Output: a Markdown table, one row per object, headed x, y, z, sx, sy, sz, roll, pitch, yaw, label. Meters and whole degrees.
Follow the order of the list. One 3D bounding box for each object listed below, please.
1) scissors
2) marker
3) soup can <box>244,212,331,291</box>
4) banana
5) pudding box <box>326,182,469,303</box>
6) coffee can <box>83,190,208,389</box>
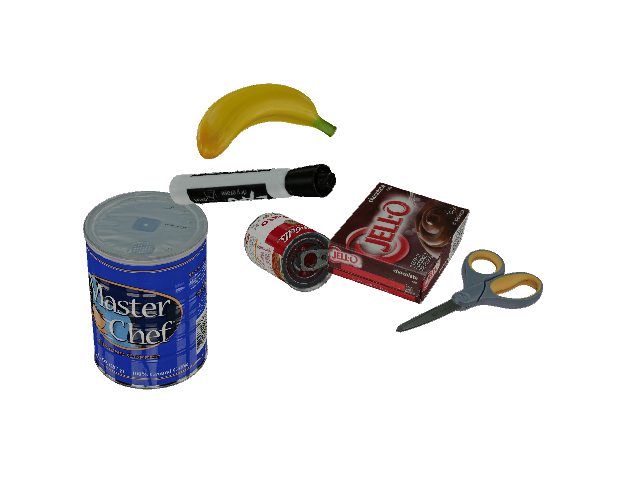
| x | y | z | sx | sy | sz | roll | pitch | yaw | label |
| --- | --- | --- | --- | --- | --- | --- | --- | --- | --- |
| 0.140 | 0.049 | 1.100 | 0.201 | 0.016 | 0.096 | -7 | 40 | -29 | scissors |
| -0.041 | -0.033 | 0.631 | 0.121 | 0.020 | 0.020 | -1 | -1 | 39 | marker |
| -0.035 | 0.012 | 1.203 | 0.068 | 0.068 | 0.102 | 0 | 14 | -29 | soup can |
| -0.061 | -0.120 | 1.028 | 0.070 | 0.037 | 0.197 | 42 | 34 | 23 | banana |
| 0.069 | 0.000 | 0.934 | 0.090 | 0.039 | 0.113 | 19 | 36 | 18 | pudding box |
| -0.149 | 0.043 | 0.924 | 0.103 | 0.140 | 0.103 | 3 | 35 | -2 | coffee can |
